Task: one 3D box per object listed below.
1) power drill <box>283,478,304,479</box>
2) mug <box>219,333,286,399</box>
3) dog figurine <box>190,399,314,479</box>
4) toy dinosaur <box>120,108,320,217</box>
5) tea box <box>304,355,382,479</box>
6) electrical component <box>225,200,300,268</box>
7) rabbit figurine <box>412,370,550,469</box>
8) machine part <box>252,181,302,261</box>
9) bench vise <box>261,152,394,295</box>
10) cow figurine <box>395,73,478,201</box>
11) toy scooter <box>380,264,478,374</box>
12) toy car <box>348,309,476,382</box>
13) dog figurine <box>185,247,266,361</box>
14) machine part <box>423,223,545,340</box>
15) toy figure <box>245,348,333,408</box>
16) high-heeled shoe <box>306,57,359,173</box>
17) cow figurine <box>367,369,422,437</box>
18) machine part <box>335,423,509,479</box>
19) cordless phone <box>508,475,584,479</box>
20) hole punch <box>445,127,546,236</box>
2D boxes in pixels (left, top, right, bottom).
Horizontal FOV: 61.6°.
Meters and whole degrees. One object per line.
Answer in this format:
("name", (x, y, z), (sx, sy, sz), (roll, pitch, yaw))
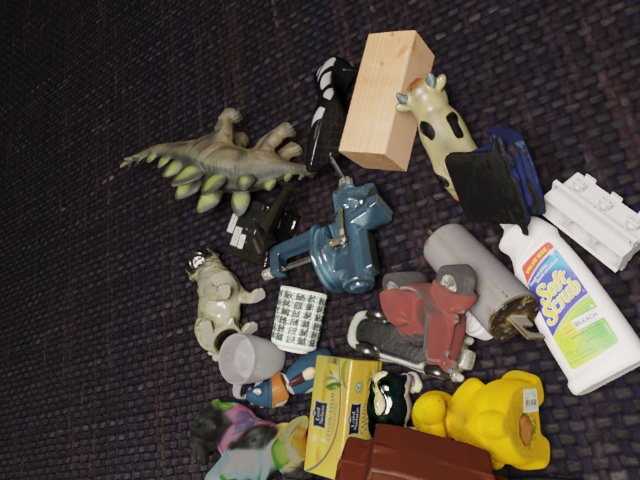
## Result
("power drill", (-0.030, 0.473, 0.789), (0.232, 0.086, 0.207), (38, 131, 41))
("mug", (-0.108, 0.214, 0.918), (0.081, 0.107, 0.109), (-1, 82, 35))
("dog figurine", (-0.093, 0.320, 0.884), (0.219, 0.108, 0.192), (-36, 58, 16))
("toy dinosaur", (-0.197, -0.152, 1.030), (0.472, 0.104, 0.198), (14, 60, 34))
("tea box", (0.038, 0.263, 0.813), (0.068, 0.098, 0.169), (1, 80, 35))
("electrical component", (-0.116, -0.013, 1.013), (0.134, 0.058, 0.115), (21, 88, 36))
("rabbit figurine", (0.188, 0.241, 0.702), (0.173, 0.162, 0.121), (-10, 84, 50))
("machine part", (-0.079, -0.037, 0.914), (0.138, 0.039, 0.084), (-61, 17, 16))
("bench vise", (0.004, 0.001, 0.895), (0.241, 0.128, 0.223), (-22, 64, 23))
("cow figurine", (0.182, -0.166, 0.811), (0.085, 0.127, 0.195), (-27, 67, 22))
("toy scooter", (0.143, 0.105, 0.716), (0.184, 0.075, 0.135), (164, 105, -64))
("toy car", (0.133, 0.154, 0.804), (0.202, 0.056, 0.073), (10, 77, 34))
("dog figurine", (-0.209, 0.117, 1.030), (0.191, 0.121, 0.172), (28, 91, 49))
("machine part", (0.214, 0.052, 0.732), (0.079, 0.079, 0.243), (-48, 38, 14))
("toy figure", (-0.045, 0.228, 0.867), (0.154, 0.064, 0.058), (-28, 54, -8))
("high-heeled shoe", (-0.002, -0.225, 0.949), (0.145, 0.086, 0.248), (11, 64, 46))
("cow figurine", (0.100, 0.272, 0.769), (0.068, 0.098, 0.167), (-2, 76, 27))
("machine part", (0.110, 0.324, 0.624), (0.202, 0.087, 0.200), (11, 113, 6))
("cordless phone", (0.286, 0.381, 0.634), (0.147, 0.089, 0.184), (1, 99, 9))
("hole punch", (0.247, -0.086, 0.714), (0.092, 0.142, 0.116), (-31, 22, -20))
